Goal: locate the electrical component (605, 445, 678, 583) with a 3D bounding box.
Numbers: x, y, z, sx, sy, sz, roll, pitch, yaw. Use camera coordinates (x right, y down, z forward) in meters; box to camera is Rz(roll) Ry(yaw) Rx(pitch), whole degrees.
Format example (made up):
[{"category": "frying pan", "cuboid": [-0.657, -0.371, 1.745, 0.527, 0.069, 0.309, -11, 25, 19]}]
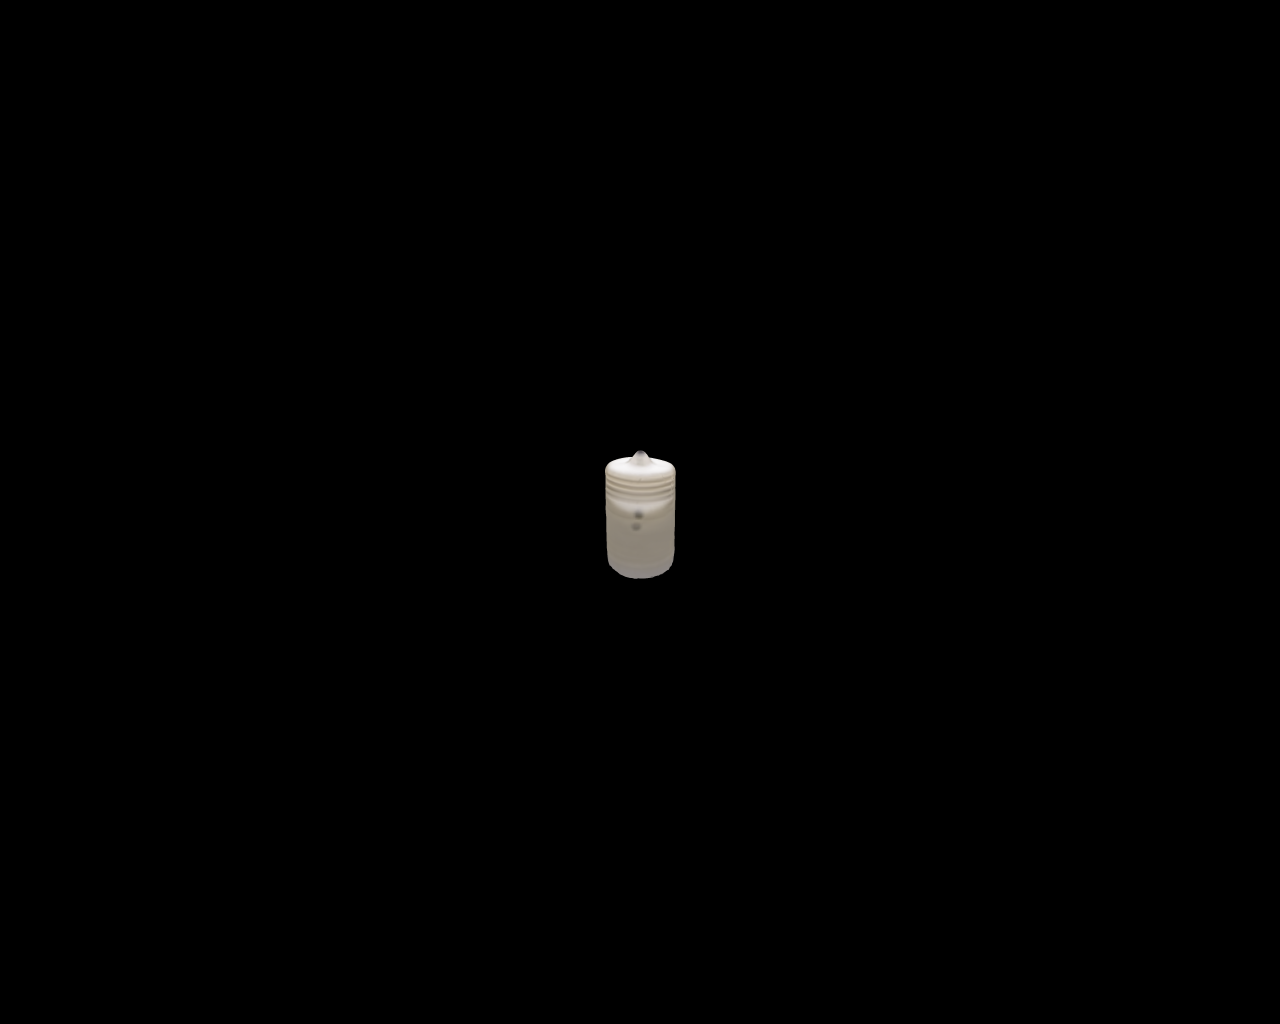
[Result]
[{"category": "electrical component", "cuboid": [0.001, -0.003, 0.650, 0.043, 0.080, 0.043, 0, 31, 0]}]
